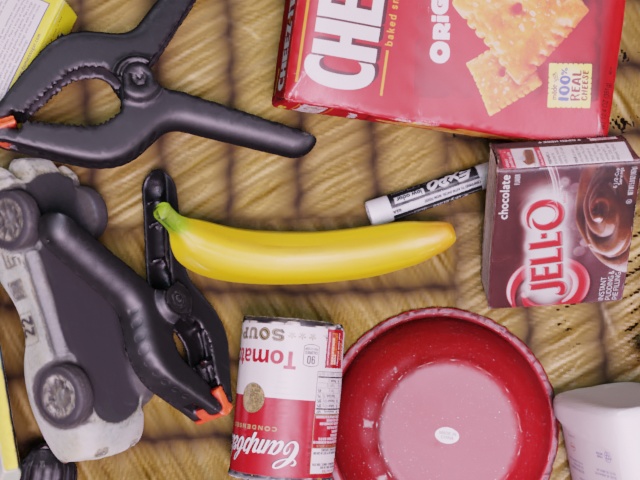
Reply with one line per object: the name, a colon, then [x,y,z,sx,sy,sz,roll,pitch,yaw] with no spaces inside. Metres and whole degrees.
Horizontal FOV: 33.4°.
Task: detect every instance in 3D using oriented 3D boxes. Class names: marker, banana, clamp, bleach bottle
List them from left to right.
clamp: [-0.113,-0.095,0.709,0.209,0.036,0.164,-29,85,-19]
clamp: [-0.102,0.035,0.698,0.039,0.120,0.171,-19,106,40]
banana: [-0.013,0.007,0.700,0.197,0.070,0.037,2,71,-13]
marker: [0.090,-0.036,0.729,0.121,0.020,0.020,-19,84,-2]
bleach bottle: [0.206,0.221,0.671,0.068,0.103,0.251,-8,90,-10]

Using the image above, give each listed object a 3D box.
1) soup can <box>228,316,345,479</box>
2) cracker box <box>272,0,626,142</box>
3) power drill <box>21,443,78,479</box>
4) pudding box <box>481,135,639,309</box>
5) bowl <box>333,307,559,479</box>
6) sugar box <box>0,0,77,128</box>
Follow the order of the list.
soup can: [-0.021,0.102,0.689,0.068,0.068,0.102,5,84,0]
cracker box: [0.087,-0.152,0.691,0.213,0.072,0.164,8,92,-10]
power drill: [-0.122,0.222,0.654,0.188,0.057,0.184,-2,77,26]
pudding box: [0.152,-0.010,0.688,0.090,0.039,0.113,-4,123,-1]
bowl: [0.081,0.123,0.694,0.162,0.055,0.162,0,84,0]
sugar box: [-0.267,-0.153,0.729,0.176,0.048,0.093,24,85,6]
